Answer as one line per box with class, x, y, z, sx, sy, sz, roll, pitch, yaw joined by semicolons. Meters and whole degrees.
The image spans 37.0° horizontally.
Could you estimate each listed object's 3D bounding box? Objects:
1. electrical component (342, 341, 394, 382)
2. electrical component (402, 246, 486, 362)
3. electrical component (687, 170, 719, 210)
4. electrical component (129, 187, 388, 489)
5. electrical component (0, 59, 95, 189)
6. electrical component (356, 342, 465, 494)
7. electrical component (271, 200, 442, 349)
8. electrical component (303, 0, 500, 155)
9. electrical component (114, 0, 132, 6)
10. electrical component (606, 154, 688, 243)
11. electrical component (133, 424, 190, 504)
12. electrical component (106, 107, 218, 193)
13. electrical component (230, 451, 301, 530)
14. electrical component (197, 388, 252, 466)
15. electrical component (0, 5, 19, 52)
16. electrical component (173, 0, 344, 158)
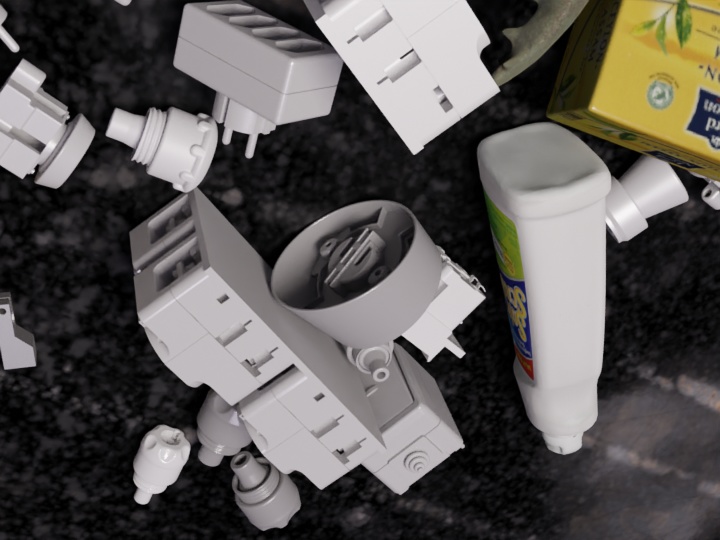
electrical component;0.007;0.054;0.743;0.035;0.061;0.035;-7;123;-11
electrical component;0.048;0.020;0.745;0.064;0.042;0.081;-45;124;11
electrical component;0.252;-0.079;0.738;0.055;0.048;0.066;28;111;-36
electrical component;-0.069;0.047;0.692;0.060;0.105;0.186;-35;124;8
electrical component;-0.187;-0.079;0.617;0.055;0.048;0.066;34;107;-22
electrical component;0.025;0.105;0.759;0.062;0.096;0.061;-39;122;10
electrical component;0.000;0.000;0.687;0.099;0.099;0.064;-39;129;10
electrical component;0.012;-0.141;0.568;0.062;0.150;0.089;-35;124;8
electrical component;-0.110;-0.175;0.577;0.077;0.047;0.065;28;111;-28
electrical component;0.189;-0.051;0.738;0.055;0.045;0.045;-35;124;8
electrical component;-0.147;0.143;0.773;0.035;0.035;0.061;16;118;-24
electrical component;-0.119;-0.077;0.638;0.062;0.048;0.048;20;114;-18
electrical component;-0.074;0.160;0.799;0.043;0.043;0.062;-28;123;3
electrical component;-0.096;0.111;0.762;0.043;0.043;0.062;17;117;-24
electrical component;-0.213;-0.139;0.568;0.138;0.052;0.073;-32;124;6
electrical component;-0.062;-0.101;0.609;0.047;0.083;0.075;-22;136;-50
